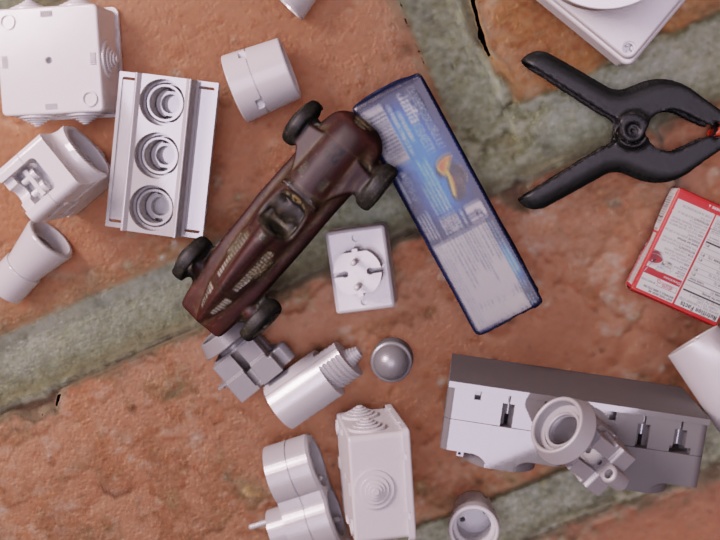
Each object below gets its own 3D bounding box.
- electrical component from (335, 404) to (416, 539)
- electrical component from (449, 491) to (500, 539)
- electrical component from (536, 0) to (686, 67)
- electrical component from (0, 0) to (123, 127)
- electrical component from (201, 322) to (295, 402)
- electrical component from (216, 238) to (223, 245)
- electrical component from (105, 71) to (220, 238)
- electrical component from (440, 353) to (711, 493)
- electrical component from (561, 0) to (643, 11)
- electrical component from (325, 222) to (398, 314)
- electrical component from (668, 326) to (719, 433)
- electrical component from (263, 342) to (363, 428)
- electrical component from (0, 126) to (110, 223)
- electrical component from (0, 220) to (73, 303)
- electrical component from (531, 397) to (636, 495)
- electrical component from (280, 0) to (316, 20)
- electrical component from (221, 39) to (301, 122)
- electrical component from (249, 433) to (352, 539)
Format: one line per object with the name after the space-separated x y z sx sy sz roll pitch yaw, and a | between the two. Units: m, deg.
0.011 0.160 0.849 0.048 0.100 0.099 -5 96 -7 | electrical component
0.092 0.202 0.870 0.040 0.046 0.040 1 97 6 | electrical component
0.193 -0.227 0.806 0.109 0.056 0.108 39 99 0 | electrical component
-0.240 -0.166 0.861 0.100 0.048 0.099 -2 96 7 | electrical component
-0.096 0.069 0.875 0.066 0.048 0.055 -39 99 9 | electrical component
-0.104 -0.005 0.869 0.062 0.048 0.048 -28 93 15 | electrical component
-0.153 -0.091 0.853 0.079 0.063 0.121 8 97 5 | electrical component
0.158 0.116 0.824 0.186 0.105 0.060 8 97 5 | electrical component
0.169 -0.232 0.747 0.108 0.060 0.108 1 97 6 | electrical component
0.000 0.000 0.841 0.047 0.076 0.065 -7 96 7 | electrical component
0.284 0.075 0.796 0.079 0.044 0.077 -37 80 25 | electrical component
-0.033 0.088 0.872 0.081 0.043 0.043 -35 92 8 | electrical component
-0.235 -0.076 0.850 0.056 0.089 0.050 -39 91 9 | electrical component
-0.275 -0.004 0.888 0.065 0.044 0.044 -44 91 13 | electrical component
0.150 0.117 0.736 0.048 0.066 0.055 -47 124 9 | electrical component
-0.038 -0.233 0.837 0.044 0.044 0.065 45 94 -1 | electrical component
-0.077 -0.150 0.844 0.047 0.055 0.055 -21 94 4 | electrical component
-0.054 0.210 0.883 0.074 0.052 0.138 -19 94 8 | electrical component
